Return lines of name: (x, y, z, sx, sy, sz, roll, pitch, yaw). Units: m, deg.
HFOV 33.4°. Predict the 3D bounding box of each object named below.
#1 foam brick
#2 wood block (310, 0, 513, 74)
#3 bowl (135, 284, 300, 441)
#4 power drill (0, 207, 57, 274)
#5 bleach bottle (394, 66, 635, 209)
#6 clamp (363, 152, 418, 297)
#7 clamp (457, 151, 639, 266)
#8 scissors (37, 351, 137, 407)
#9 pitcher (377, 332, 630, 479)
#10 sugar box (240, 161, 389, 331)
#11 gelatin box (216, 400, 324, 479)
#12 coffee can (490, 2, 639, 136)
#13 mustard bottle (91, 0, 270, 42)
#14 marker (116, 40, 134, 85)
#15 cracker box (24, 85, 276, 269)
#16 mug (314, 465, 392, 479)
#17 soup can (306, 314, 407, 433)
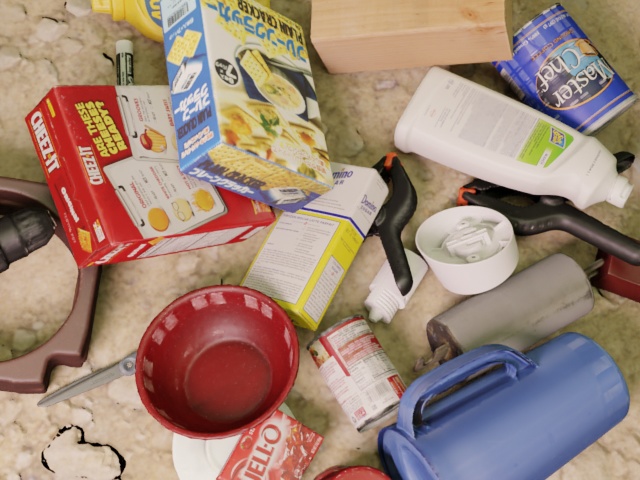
foam brick: (0.348, 0.033, 1.185, 0.078, 0.051, 0.053, 21, 72, -4)
wood block: (0.101, -0.245, 1.158, 0.206, 0.090, 0.090, -2, 73, 15)
bowl: (-0.095, 0.126, 1.036, 0.162, 0.055, 0.162, -4, 59, 7)
power drill: (-0.359, -0.038, 0.977, 0.184, 0.057, 0.188, -27, 80, -17)
bleach bottle: (0.213, -0.094, 1.153, 0.251, 0.068, 0.102, 27, 76, 15)
clamp: (0.049, -0.015, 1.139, 0.120, 0.039, 0.171, 0, 56, 18)
clamp: (0.260, -0.048, 1.183, 0.210, 0.036, 0.164, 8, 47, 8)
scissors: (-0.173, 0.137, 1.072, 0.201, 0.016, 0.096, -39, 84, -18)
pitcher: (0.186, 0.182, 1.066, 0.242, 0.149, 0.145, -28, 70, -21)
sugar box: (-0.007, 0.002, 1.107, 0.093, 0.048, 0.176, 13, 63, 39)
gelatin box: (-0.049, 0.214, 1.042, 0.073, 0.030, 0.089, 31, 69, 0)
coffee can: (0.275, -0.181, 1.208, 0.102, 0.103, 0.140, -35, 82, -18)
mustard bottle: (-0.154, -0.267, 1.173, 0.191, 0.058, 0.096, -7, 91, -12)
marker: (-0.210, -0.158, 1.151, 0.020, 0.020, 0.121, -1, 74, -11)
cracker box: (-0.164, -0.068, 1.057, 0.213, 0.072, 0.164, -10, 73, -47)
mug: (0.044, 0.269, 1.040, 0.117, 0.082, 0.093, 27, 70, -2)
soup can: (0.041, 0.135, 1.080, 0.068, 0.068, 0.102, -27, 73, -17)
